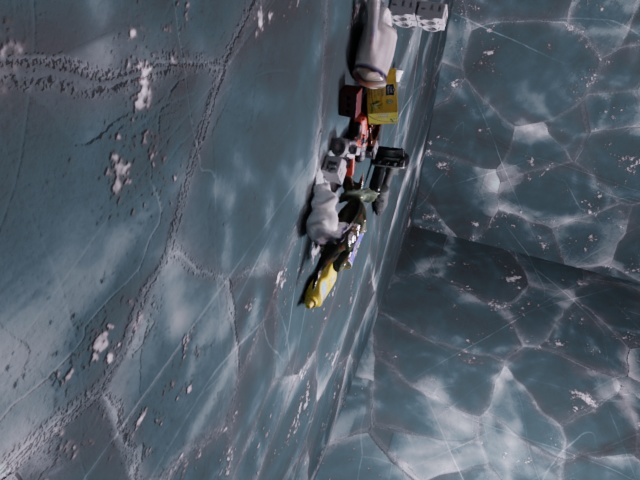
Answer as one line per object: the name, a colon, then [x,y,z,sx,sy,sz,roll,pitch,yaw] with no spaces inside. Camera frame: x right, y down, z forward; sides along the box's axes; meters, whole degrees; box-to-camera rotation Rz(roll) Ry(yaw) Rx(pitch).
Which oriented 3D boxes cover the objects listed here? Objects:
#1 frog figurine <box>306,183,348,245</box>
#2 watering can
frog figurine: [0.004,-0.072,1.430,0.158,0.121,0.140,60,41,-15]
watering can: [0.152,-0.555,1.446,0.347,0.104,0.224,7,97,-75]
